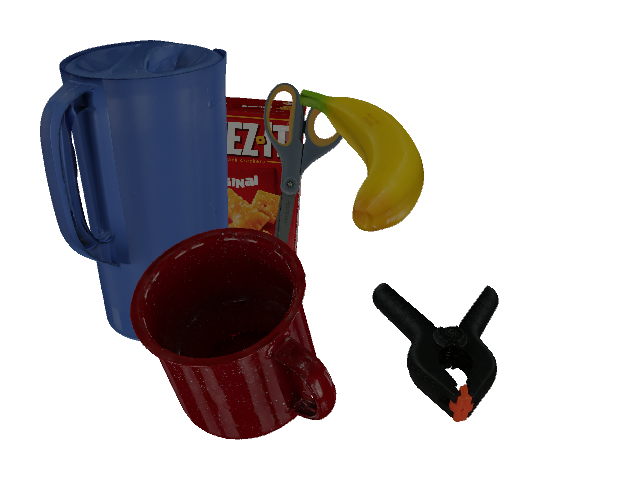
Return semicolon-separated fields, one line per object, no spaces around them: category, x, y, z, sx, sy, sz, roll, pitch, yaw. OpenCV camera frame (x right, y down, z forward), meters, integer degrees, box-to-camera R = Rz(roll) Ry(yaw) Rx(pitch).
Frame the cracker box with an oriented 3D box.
cracker box;-0.106;-0.064;1.312;0.164;0.214;0.072;4;22;0

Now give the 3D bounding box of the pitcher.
pitcher;-0.145;-0.038;0.890;0.149;0.243;0.145;-6;23;-9

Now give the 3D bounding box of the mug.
mug;-0.038;0.058;0.573;0.117;0.081;0.093;25;58;32

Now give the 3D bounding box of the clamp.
clamp;0.124;0.093;0.969;0.120;0.039;0.171;-8;40;-9

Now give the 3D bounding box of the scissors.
scissors;-0.013;-0.066;1.098;0.096;0.202;0.016;-6;-9;-5

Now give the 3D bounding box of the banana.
banana;0.036;-0.054;0.728;0.069;0.037;0.198;-5;29;-11
